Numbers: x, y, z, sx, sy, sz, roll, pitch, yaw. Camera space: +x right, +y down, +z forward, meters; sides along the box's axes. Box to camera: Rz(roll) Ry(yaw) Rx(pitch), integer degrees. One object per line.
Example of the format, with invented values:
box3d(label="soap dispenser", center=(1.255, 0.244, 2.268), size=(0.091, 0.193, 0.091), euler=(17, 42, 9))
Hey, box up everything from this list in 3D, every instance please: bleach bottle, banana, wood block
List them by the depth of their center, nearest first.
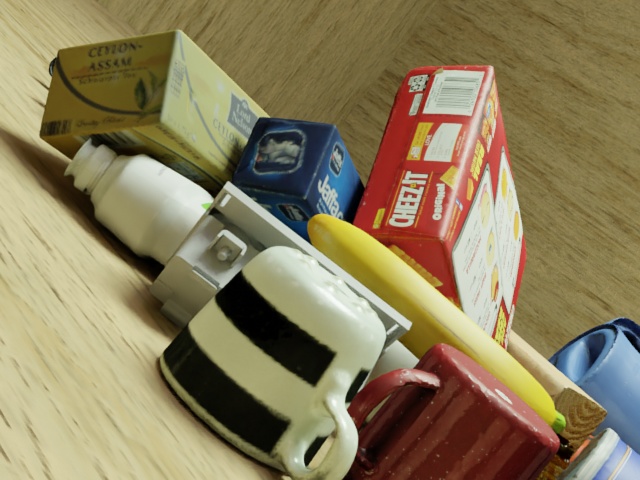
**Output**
box3d(label="banana", center=(0.065, 0.053, 0.616), size=(0.198, 0.037, 0.069), euler=(42, -6, 4))
box3d(label="bleach bottle", center=(-0.044, 0.020, 0.662), size=(0.250, 0.068, 0.102), euler=(35, 3, -7))
box3d(label="wood block", center=(0.127, 0.107, 0.905), size=(0.090, 0.091, 0.206), euler=(32, 8, -48))

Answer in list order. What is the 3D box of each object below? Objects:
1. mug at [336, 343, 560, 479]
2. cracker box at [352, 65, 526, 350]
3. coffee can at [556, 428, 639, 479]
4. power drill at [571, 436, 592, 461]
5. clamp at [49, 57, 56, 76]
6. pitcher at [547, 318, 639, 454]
box3d(label="mug", center=(0.058, 0.101, 0.536), size=(0.117, 0.081, 0.093), euler=(35, 7, -33))
box3d(label="cracker box", center=(0.093, 0.006, 0.778), size=(0.072, 0.164, 0.213), euler=(4, -39, 22))
box3d(label="coffee can", center=(0.155, 0.171, 0.488), size=(0.140, 0.103, 0.102), euler=(40, 6, 15))
box3d(label="power drill", center=(0.279, 0.246, 0.912), size=(0.188, 0.057, 0.184), euler=(42, 7, 32))
box3d(label="clamp", center=(-0.176, -0.104, 0.950), size=(0.171, 0.039, 0.120), euler=(42, 8, -31))
box3d(label="pitcher", center=(0.333, 0.205, 1.087), size=(0.243, 0.149, 0.145), euler=(46, 10, -4))
